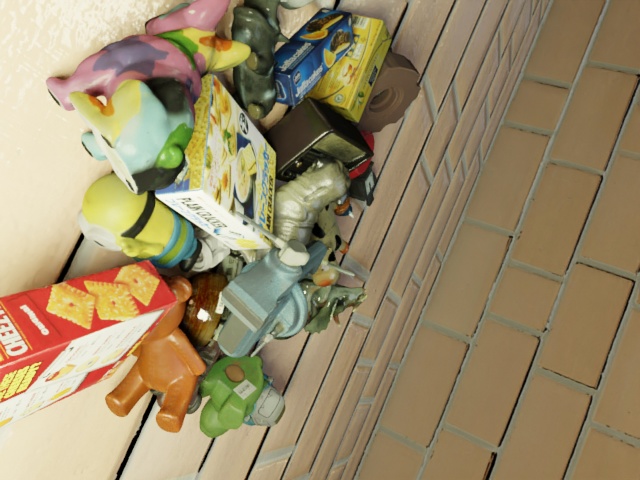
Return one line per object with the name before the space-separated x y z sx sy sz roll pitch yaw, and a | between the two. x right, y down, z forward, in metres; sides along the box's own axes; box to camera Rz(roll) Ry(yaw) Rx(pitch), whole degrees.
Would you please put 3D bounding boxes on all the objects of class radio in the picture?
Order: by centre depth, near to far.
radio | -0.005 -0.155 0.930 0.131 0.073 0.229 -35 165 18

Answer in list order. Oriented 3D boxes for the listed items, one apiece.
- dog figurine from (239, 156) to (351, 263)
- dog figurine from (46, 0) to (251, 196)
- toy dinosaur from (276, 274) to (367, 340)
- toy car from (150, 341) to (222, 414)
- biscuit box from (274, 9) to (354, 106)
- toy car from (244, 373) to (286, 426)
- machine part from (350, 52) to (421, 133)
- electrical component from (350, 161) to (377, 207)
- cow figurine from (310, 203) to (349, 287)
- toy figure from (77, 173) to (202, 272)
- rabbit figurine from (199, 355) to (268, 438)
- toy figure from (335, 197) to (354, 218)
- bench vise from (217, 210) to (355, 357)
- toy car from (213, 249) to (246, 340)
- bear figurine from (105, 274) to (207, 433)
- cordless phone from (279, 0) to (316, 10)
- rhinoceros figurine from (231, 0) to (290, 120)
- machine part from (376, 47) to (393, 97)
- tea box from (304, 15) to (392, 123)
dog figurine | -0.028 -0.026 0.855 0.121 0.191 0.172 -26 96 -67
dog figurine | -0.148 -0.165 0.550 0.219 0.192 0.108 -43 143 -18
toy dinosaur | -0.053 0.141 1.114 0.405 0.131 0.192 -19 126 -54
toy car | -0.192 0.188 0.877 0.089 0.053 0.202 49 62 -33
biscuit box | -0.018 -0.296 0.864 0.203 0.063 0.059 -55 153 -31
toy car | -0.126 0.349 1.137 0.109 0.103 0.161 -55 152 -28
machine part | 0.117 -0.287 1.066 0.179 0.056 0.179 -23 152 -13
electrical component | 0.103 -0.134 1.298 0.075 0.048 0.119 -59 156 -21
cow figurine | -0.002 -0.003 1.041 0.127 0.085 0.195 25 48 -55
toy figure | -0.212 -0.017 0.651 0.180 0.082 0.089 33 66 -62
rabbit figurine | -0.176 0.288 0.999 0.159 0.121 0.170 -46 167 -55
toy figure | 0.035 -0.095 1.164 0.154 0.058 0.064 62 30 -57
bench vise | -0.052 0.054 0.746 0.240 0.129 0.223 -37 153 -51
toy car | -0.133 0.080 0.881 0.073 0.056 0.202 52 35 -51
bear figurine | -0.218 0.138 0.703 0.132 0.120 0.195 -64 162 -45
cordless phone | 0.012 -0.367 0.711 0.146 0.184 0.088 24 83 -67
rhinoceros figurine | -0.085 -0.257 0.733 0.112 0.073 0.190 -40 144 -47
machine part | 0.126 -0.334 1.139 0.079 0.079 0.243 -63 157 -14
tea box | 0.050 -0.308 0.962 0.169 0.098 0.068 -67 157 -1
